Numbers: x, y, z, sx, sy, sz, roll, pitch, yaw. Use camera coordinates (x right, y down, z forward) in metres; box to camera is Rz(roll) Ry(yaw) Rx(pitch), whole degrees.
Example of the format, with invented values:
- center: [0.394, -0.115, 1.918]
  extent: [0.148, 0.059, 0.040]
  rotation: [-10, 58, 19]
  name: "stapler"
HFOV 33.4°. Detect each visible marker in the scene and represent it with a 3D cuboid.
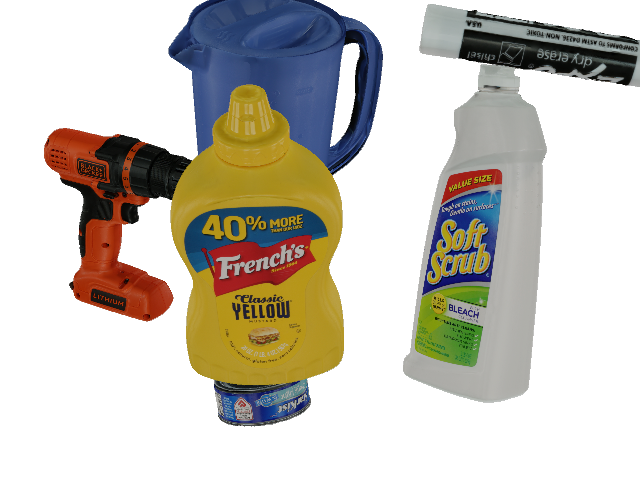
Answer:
- center: [0.098, -0.070, 0.399]
  extent: [0.121, 0.020, 0.020]
  rotation: [10, 1, 5]
  name: "marker"

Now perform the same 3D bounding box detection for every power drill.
- center: [-0.190, -0.015, 1.077]
  extent: [0.185, 0.188, 0.057]
  rotation: [16, 30, 22]
  name: "power drill"

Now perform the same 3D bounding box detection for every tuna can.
- center: [-0.053, 0.136, 0.968]
  extent: [0.086, 0.034, 0.086]
  rotation: [-8, 12, 1]
  name: "tuna can"

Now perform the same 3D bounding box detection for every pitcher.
- center: [-0.040, -0.091, 0.959]
  extent: [0.149, 0.243, 0.144]
  rotation: [17, 38, 18]
  name: "pitcher"

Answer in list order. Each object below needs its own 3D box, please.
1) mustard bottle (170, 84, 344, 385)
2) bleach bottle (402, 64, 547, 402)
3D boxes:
- center: [-0.035, -0.002, 0.608]
  extent: [0.096, 0.192, 0.058]
  rotation: [-1, 39, 0]
  name: "mustard bottle"
- center: [0.122, -0.009, 0.824]
  extent: [0.067, 0.251, 0.103]
  rotation: [-7, 14, -41]
  name: "bleach bottle"
